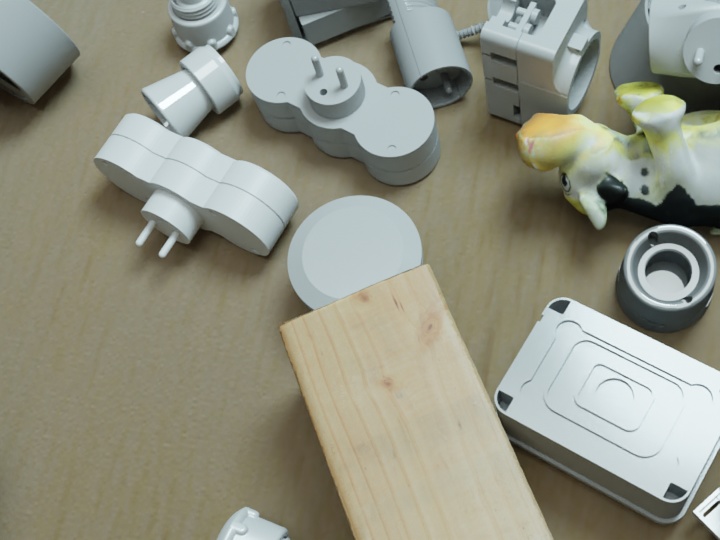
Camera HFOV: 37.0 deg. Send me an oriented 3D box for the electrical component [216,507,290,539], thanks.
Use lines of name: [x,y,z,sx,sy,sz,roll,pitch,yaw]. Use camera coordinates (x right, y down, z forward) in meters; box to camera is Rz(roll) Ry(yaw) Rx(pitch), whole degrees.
electrical component: [-0.049,0.161,0.588,0.062,0.048,0.048,20,70,11]

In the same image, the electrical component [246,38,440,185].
electrical component: [-0.014,-0.112,0.691,0.138,0.073,0.052,28,74,21]

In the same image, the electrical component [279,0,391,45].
electrical component: [-0.010,-0.202,0.739,0.096,0.061,0.061,-16,64,3]

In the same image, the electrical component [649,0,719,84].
electrical component: [0.200,-0.127,0.596,0.077,0.043,0.079,1,28,21]

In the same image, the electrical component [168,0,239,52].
electrical component: [-0.114,-0.186,0.750,0.048,0.062,0.048,-4,61,7]

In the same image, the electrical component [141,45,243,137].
electrical component: [-0.113,-0.120,0.730,0.055,0.045,0.045,-39,64,-8]

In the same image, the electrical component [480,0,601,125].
electrical component: [0.113,-0.129,0.666,0.056,0.089,0.050,23,72,20]

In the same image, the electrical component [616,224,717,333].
electrical component: [0.174,0.004,0.611,0.055,0.047,0.055,-3,75,11]

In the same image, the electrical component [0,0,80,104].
electrical component: [-0.257,-0.159,0.744,0.108,0.108,0.060,30,81,22]

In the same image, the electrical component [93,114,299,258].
electrical component: [-0.115,-0.042,0.690,0.138,0.052,0.073,25,73,21]

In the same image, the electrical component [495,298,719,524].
electrical component: [0.137,0.077,0.584,0.113,0.057,0.078,27,73,21]

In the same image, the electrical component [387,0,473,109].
electrical component: [0.043,-0.153,0.716,0.043,0.043,0.081,-17,63,3]

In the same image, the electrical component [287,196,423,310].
electrical component: [0.000,0.000,0.649,0.080,0.051,0.080,-4,65,9]

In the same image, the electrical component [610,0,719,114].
electrical component: [0.216,-0.143,0.681,0.099,0.064,0.099,2,63,-3]

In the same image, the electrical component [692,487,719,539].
electrical component: [0.240,0.137,0.533,0.079,0.063,0.121,-39,65,-9]
